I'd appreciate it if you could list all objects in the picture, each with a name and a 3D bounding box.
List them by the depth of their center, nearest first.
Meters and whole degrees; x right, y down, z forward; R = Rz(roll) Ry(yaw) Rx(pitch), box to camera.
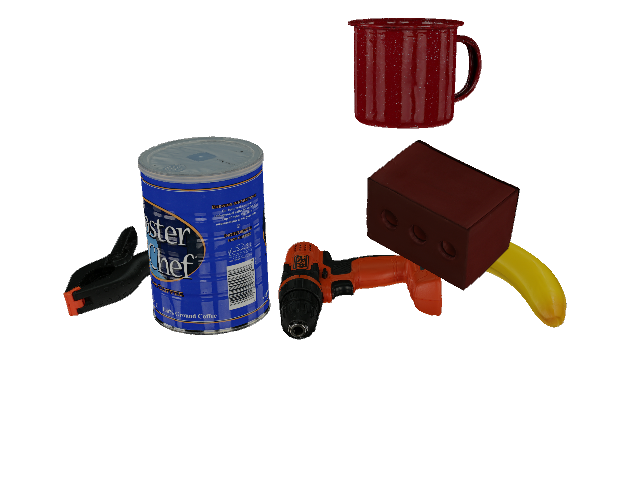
[{"bbox_3d":[0.075,-0.016,0.662,0.078,0.053,0.051,29,51,29],"label":"foam brick"},{"bbox_3d":[0.079,-0.138,0.870,0.117,0.081,0.093,-8,17,-26],"label":"mug"},{"bbox_3d":[-0.096,-0.006,0.898,0.103,0.140,0.103,-2,22,0],"label":"coffee can"},{"bbox_3d":[0.181,0.031,1.050,0.069,0.037,0.198,-36,37,-21],"label":"banana"},{"bbox_3d":[-0.209,0.031,1.179,0.120,0.039,0.171,-4,27,29],"label":"clamp"},{"bbox_3d":[0.045,0.054,1.240,0.187,0.057,0.184,-1,28,2],"label":"power drill"}]
